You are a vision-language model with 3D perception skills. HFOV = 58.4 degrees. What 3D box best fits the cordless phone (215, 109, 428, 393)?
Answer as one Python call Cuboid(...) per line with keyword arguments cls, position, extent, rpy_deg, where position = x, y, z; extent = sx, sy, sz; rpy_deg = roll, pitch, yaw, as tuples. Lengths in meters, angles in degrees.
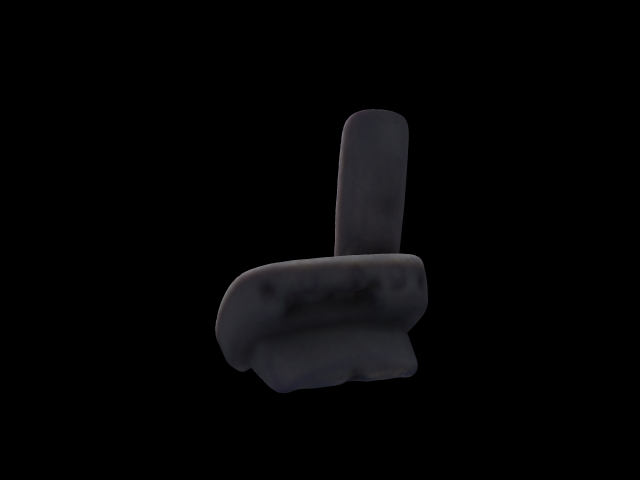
Cuboid(cls="cordless phone", position=(0.004, 0.001, 0.400), extent=(0.148, 0.185, 0.093), rpy_deg=(-3, 5, -31))
